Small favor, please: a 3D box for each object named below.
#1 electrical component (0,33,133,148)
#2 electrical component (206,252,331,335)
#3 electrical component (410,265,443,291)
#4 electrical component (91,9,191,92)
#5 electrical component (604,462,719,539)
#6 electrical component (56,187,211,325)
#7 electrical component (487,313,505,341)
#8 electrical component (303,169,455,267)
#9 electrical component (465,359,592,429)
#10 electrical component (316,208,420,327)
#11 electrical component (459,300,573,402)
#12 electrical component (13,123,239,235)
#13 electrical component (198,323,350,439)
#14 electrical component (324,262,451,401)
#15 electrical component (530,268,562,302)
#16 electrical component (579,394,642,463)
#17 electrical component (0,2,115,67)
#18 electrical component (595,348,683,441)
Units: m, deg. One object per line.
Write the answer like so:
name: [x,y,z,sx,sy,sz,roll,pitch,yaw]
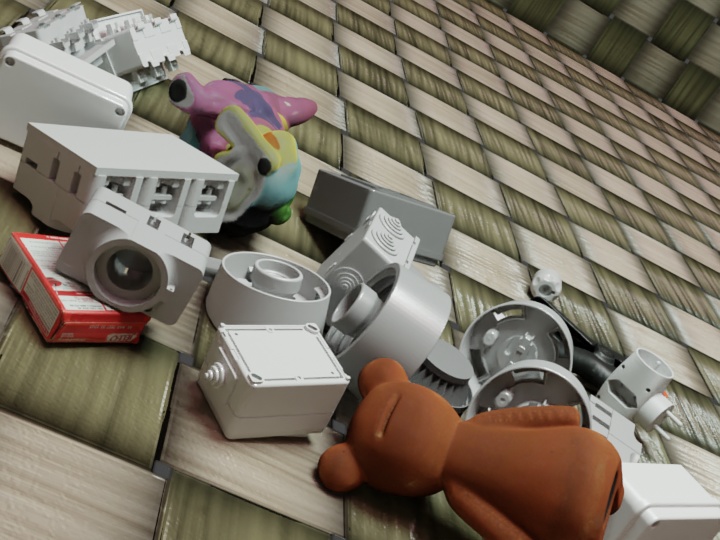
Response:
electrical component: [-0.255,-0.138,0.904,0.113,0.078,0.057,24,22,-19]
electrical component: [-0.072,0.028,0.856,0.099,0.064,0.099,17,19,-6]
electrical component: [0.052,0.026,1.006,0.079,0.043,0.077,15,29,-36]
electrical component: [-0.229,-0.229,1.114,0.121,0.063,0.078,-53,126,-66]
electrical component: [0.223,0.199,0.843,0.113,0.078,0.057,11,29,-40]
electrical component: [-0.154,-0.008,0.736,0.089,0.050,0.055,28,22,-13]
electrical component: [0.144,0.076,1.028,0.078,0.040,0.040,42,26,21]
electrical component: [0.018,-0.052,1.058,0.109,0.056,0.109,15,7,-34]
electrical component: [0.138,0.123,0.866,0.099,0.099,0.064,36,18,9]
electrical component: [0.000,0.000,0.928,0.048,0.100,0.099,43,23,-7]
electrical component: [0.141,0.076,0.959,0.099,0.099,0.064,37,18,10]
electrical component: [-0.186,-0.068,0.861,0.089,0.061,0.150,31,20,31]
electrical component: [-0.068,0.079,0.747,0.096,0.061,0.061,2,37,-36]
electrical component: [0.013,0.043,0.834,0.060,0.108,0.108,38,22,-14]
electrical component: [0.216,0.014,1.241,0.035,0.035,0.061,33,22,1]
electrical component: [0.206,0.157,0.934,0.056,0.050,0.089,35,24,5]
electrical component: [-0.286,-0.204,0.996,0.079,0.063,0.121,-8,23,9]
electrical component: [0.276,0.130,1.039,0.079,0.077,0.043,46,27,28]
